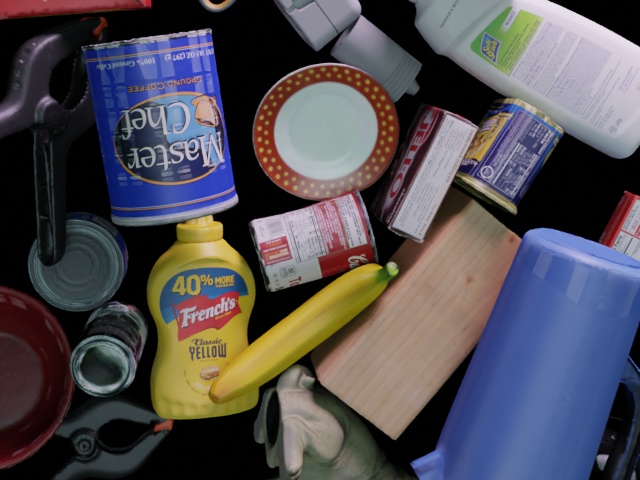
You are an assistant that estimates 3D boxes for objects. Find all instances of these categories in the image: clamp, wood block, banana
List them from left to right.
[{"bbox_3d":[-0.227,-0.092,0.886,0.209,0.036,0.164,-62,140,-25],"label":"clamp"},{"bbox_3d":[-0.217,0.195,0.975,0.171,0.039,0.120,-5,101,-2],"label":"clamp"},{"bbox_3d":[-0.014,0.075,0.928,0.198,0.069,0.037,-38,77,7],"label":"banana"},{"bbox_3d":[0.092,0.063,0.957,0.090,0.091,0.206,39,95,-11],"label":"wood block"}]

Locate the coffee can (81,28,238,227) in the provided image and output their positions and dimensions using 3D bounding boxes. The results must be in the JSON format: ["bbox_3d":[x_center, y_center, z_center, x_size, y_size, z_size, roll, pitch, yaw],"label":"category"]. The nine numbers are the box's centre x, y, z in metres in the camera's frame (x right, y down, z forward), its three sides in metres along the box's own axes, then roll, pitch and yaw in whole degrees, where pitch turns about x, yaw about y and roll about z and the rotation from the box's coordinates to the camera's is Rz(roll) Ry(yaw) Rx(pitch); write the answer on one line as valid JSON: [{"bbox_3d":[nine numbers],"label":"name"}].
[{"bbox_3d":[-0.126,-0.090,0.845,0.102,0.103,0.140,-9,102,-4],"label":"coffee can"}]

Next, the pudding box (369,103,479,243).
[{"bbox_3d":[0.089,-0.061,0.934,0.039,0.090,0.113,22,98,-11],"label":"pudding box"}]

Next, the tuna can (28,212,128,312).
[{"bbox_3d":[-0.214,0.020,0.946,0.086,0.034,0.086,-1,101,-6],"label":"tuna can"}]

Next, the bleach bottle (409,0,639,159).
[{"bbox_3d":[0.185,-0.174,0.938,0.250,0.068,0.102,30,95,-8],"label":"bleach bottle"}]

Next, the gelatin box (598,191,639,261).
[{"bbox_3d":[0.309,0.005,1.001,0.089,0.030,0.073,24,98,-10],"label":"gelatin box"}]

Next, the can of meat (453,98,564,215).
[{"bbox_3d":[0.160,-0.075,0.934,0.057,0.102,0.084,32,94,-10],"label":"can of meat"}]

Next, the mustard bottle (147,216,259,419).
[{"bbox_3d":[-0.105,0.060,0.952,0.096,0.058,0.192,-4,100,-15],"label":"mustard bottle"}]

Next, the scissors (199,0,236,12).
[{"bbox_3d":[-0.086,-0.298,0.909,0.096,0.016,0.202,11,99,-8],"label":"scissors"}]

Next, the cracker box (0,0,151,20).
[{"bbox_3d":[-0.252,-0.263,0.869,0.213,0.072,0.164,-5,100,-4],"label":"cracker box"}]

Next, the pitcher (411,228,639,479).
[{"bbox_3d":[0.192,0.122,0.882,0.145,0.149,0.243,25,103,32],"label":"pitcher"}]

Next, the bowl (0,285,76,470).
[{"bbox_3d":[-0.290,0.122,0.930,0.162,0.055,0.162,1,78,-3],"label":"bowl"}]

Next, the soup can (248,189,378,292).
[{"bbox_3d":[-0.006,0.001,0.947,0.102,0.068,0.068,-16,102,-2],"label":"soup can"}]
